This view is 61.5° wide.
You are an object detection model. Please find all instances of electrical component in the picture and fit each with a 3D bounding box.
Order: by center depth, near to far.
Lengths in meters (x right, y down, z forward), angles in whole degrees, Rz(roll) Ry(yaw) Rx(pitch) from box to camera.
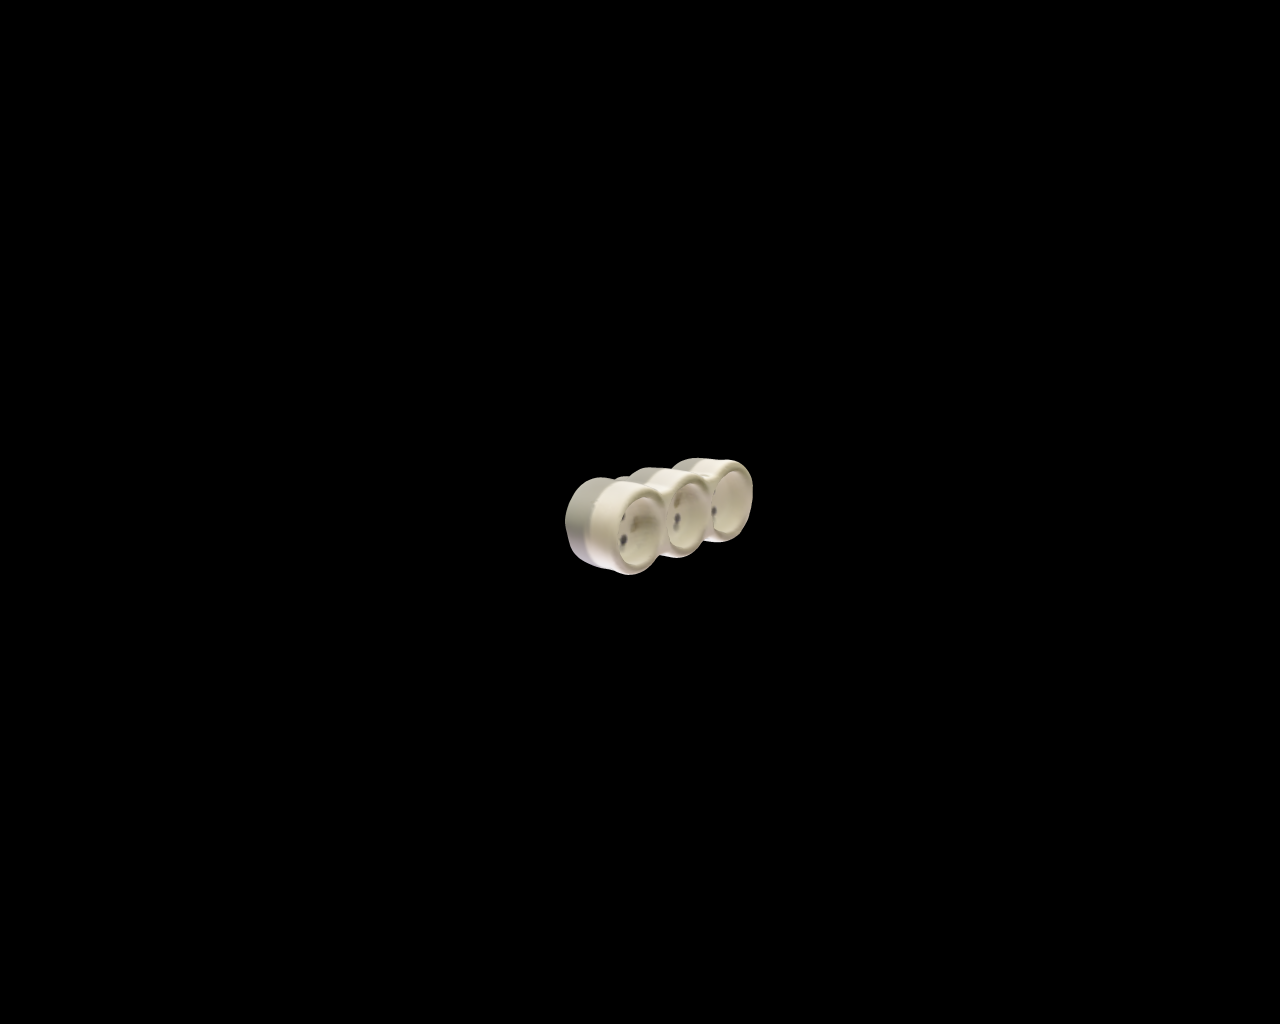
[{"bbox_3d":[0.001,-0.003,0.650,0.074,0.052,0.138,11,17,38],"label":"electrical component"}]
